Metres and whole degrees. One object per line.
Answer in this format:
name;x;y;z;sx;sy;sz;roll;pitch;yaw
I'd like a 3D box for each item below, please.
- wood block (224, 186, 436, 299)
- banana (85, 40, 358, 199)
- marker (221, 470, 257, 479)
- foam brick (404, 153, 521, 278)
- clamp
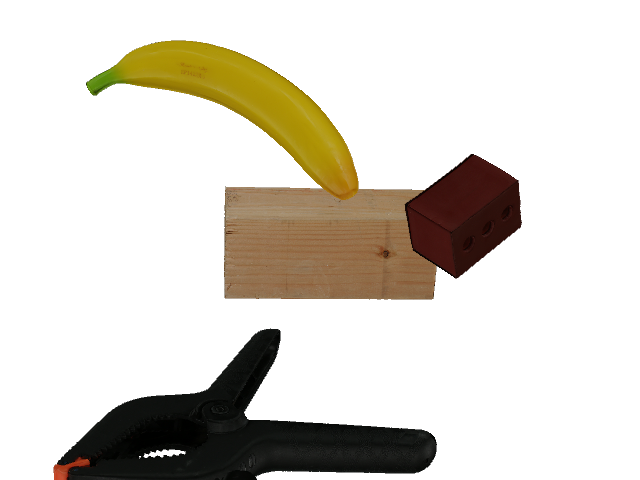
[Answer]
wood block;0.007;0.003;1.064;0.206;0.091;0.090;1;20;-5
banana;-0.055;-0.091;0.721;0.198;0.069;0.037;22;-11;9
marker;-0.048;0.129;0.417;0.020;0.020;0.121;0;24;17
foam brick;0.112;-0.019;0.833;0.078;0.053;0.051;-37;47;-22
clamp;-0.061;0.108;0.624;0.209;0.036;0.165;-9;25;-31
